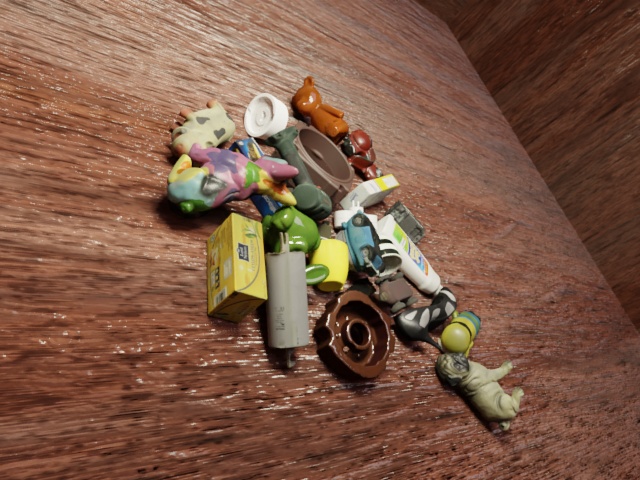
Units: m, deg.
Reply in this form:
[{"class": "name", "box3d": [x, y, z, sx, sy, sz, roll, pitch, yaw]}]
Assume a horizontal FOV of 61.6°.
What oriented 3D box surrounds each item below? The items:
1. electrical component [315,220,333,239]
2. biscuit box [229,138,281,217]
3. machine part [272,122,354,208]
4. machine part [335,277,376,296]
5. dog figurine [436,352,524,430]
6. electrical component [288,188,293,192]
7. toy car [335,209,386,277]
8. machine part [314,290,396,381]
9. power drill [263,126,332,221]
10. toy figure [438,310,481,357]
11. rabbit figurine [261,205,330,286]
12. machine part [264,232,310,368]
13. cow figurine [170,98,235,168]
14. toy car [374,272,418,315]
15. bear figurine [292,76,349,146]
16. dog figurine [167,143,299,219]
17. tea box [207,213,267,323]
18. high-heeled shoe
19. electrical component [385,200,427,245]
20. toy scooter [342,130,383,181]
[{"class": "electrical component", "box3d": [-0.003, -0.005, 1.231, 0.078, 0.045, 0.102, 12, 41, -7]}, {"class": "biscuit box", "box3d": [-0.129, -0.126, 1.184, 0.202, 0.063, 0.059, 55, 36, 7]}, {"class": "machine part", "box3d": [-0.012, -0.188, 1.338, 0.201, 0.087, 0.201, 40, 31, -14]}, {"class": "machine part", "box3d": [0.080, 0.132, 1.200, 0.084, 0.039, 0.139, 41, 36, 2]}, {"class": "dog figurine", "box3d": [0.365, 0.357, 1.271, 0.190, 0.121, 0.172, 10, 46, -25]}, {"class": "electrical component", "box3d": [-0.071, -0.095, 1.256, 0.094, 0.021, 0.063, -8, 63, -51]}, {"class": "toy car", "box3d": [0.087, 0.019, 1.253, 0.109, 0.103, 0.162, 49, 27, -49]}, {"class": "machine part", "box3d": [0.070, 0.194, 1.087, 0.179, 0.056, 0.179, 17, 56, -28]}, {"class": "power drill", "box3d": [-0.041, -0.136, 1.169, 0.232, 0.086, 0.207, -32, 102, -81]}, {"class": "toy figure", "box3d": [0.360, 0.230, 1.372, 0.082, 0.089, 0.180, 15, 26, 31]}, {"class": "rabbit figurine", "box3d": [-0.067, 0.042, 1.080, 0.159, 0.121, 0.170, 36, 54, -30]}, {"class": "machine part", "box3d": [-0.061, 0.107, 0.971, 0.079, 0.079, 0.243, 2, 85, -48]}, {"class": "cow figurine", "box3d": [-0.244, -0.216, 1.126, 0.127, 0.085, 0.195, 42, 34, 0]}, {"class": "toy car", "box3d": [0.181, 0.126, 1.287, 0.089, 0.053, 0.202, 58, 17, 11]}, {"class": "bear figurine", "box3d": [-0.014, -0.342, 1.469, 0.196, 0.120, 0.132, 49, 38, 2]}, {"class": "dog figurine", "box3d": [-0.153, -0.103, 1.006, 0.219, 0.108, 0.191, 10, 37, 6]}, {"class": "tea box", "box3d": [-0.152, 0.049, 0.964, 0.068, 0.098, 0.170, 22, 45, -34]}, {"class": "high-heeled shoe", "box3d": [0.255, 0.166, 1.328, 0.145, 0.086, 0.249, 37, 36, -8]}, {"class": "electrical component", "box3d": [0.240, -0.050, 1.507, 0.115, 0.058, 0.134, 49, 11, -3]}, {"class": "toy scooter", "box3d": [0.108, -0.246, 1.557, 0.135, 0.075, 0.184, 2, 61, -46]}]
